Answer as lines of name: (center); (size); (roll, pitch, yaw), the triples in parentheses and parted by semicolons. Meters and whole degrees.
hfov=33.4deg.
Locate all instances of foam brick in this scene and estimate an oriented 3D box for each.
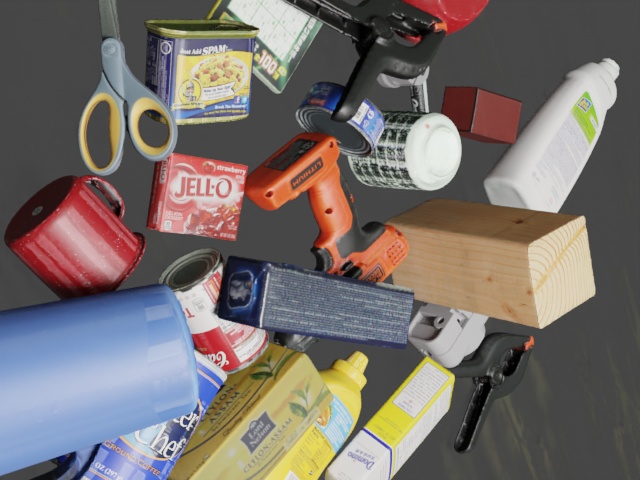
foam brick: (0.182, -0.141, 1.205); (0.078, 0.053, 0.051); (9, 91, -40)

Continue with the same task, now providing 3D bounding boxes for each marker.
marker: (0.110, -0.139, 1.169); (0.020, 0.020, 0.121); (-18, 108, -36)

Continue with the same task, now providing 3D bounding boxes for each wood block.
wood block: (0.172, 0.018, 1.123); (0.090, 0.206, 0.090); (-25, 111, -34)

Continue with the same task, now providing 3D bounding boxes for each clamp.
clamp: (0.199, 0.174, 1.278); (0.171, 0.039, 0.120); (-25, 113, -34)
clamp: (0.052, -0.188, 1.041); (0.209, 0.036, 0.164); (-6, 68, -40)

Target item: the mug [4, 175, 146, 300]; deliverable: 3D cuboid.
mug: (-0.203, -0.008, 0.896); (0.081, 0.093, 0.117); (50, 44, -28)

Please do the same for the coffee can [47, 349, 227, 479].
coffee can: (-0.160, 0.155, 0.940); (0.102, 0.103, 0.140); (41, 71, -36)

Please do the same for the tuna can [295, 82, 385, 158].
tuna can: (0.021, -0.119, 1.056); (0.086, 0.086, 0.033); (41, 70, -36)

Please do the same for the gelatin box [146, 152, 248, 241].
gelatin box: (-0.114, -0.041, 0.994); (0.089, 0.030, 0.073); (8, 92, -40)

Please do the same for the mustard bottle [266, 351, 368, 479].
mustard bottle: (-0.010, 0.193, 1.096); (0.191, 0.058, 0.096); (-52, 134, -21)

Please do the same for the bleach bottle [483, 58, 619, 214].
bleach bottle: (0.296, -0.124, 1.297); (0.250, 0.068, 0.102); (-51, 125, -24)

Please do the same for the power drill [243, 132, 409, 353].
power drill: (-0.007, 0.001, 1.072); (0.184, 0.057, 0.187); (-43, 124, -24)

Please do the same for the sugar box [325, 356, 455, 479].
sugar box: (0.075, 0.216, 1.156); (0.176, 0.048, 0.093); (-42, 154, -25)

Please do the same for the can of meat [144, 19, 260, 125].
can of meat: (-0.108, -0.152, 0.957); (0.101, 0.058, 0.084); (-9, 114, -36)

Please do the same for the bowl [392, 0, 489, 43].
bowl: (0.137, -0.282, 1.123); (0.161, 0.055, 0.162); (-19, 122, -34)

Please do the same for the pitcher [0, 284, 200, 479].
pitcher: (-0.220, 0.120, 0.824); (0.242, 0.149, 0.145); (-13, 68, -17)

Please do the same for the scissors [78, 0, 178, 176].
scissors: (-0.160, -0.153, 0.915); (0.016, 0.096, 0.202); (-12, 111, -82)

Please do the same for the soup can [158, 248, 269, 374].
soup can: (-0.099, 0.067, 0.999); (0.068, 0.069, 0.102); (-42, 120, -27)
